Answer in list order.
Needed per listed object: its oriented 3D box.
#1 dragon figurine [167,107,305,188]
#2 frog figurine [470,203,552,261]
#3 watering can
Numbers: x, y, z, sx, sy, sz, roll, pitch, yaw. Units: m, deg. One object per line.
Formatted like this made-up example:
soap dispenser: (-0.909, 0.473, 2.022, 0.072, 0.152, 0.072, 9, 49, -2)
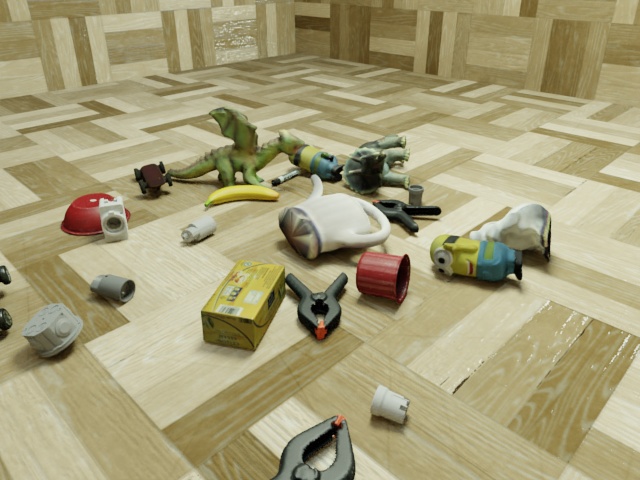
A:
dragon figurine: (-0.245, -0.253, 1.412, 0.410, 0.237, 0.125, 6, 32, 8)
frog figurine: (0.407, -0.020, 1.103, 0.159, 0.123, 0.136, 5, -6, 29)
watering can: (0.004, -0.059, 1.179, 0.226, 0.102, 0.352, -17, 34, -28)
